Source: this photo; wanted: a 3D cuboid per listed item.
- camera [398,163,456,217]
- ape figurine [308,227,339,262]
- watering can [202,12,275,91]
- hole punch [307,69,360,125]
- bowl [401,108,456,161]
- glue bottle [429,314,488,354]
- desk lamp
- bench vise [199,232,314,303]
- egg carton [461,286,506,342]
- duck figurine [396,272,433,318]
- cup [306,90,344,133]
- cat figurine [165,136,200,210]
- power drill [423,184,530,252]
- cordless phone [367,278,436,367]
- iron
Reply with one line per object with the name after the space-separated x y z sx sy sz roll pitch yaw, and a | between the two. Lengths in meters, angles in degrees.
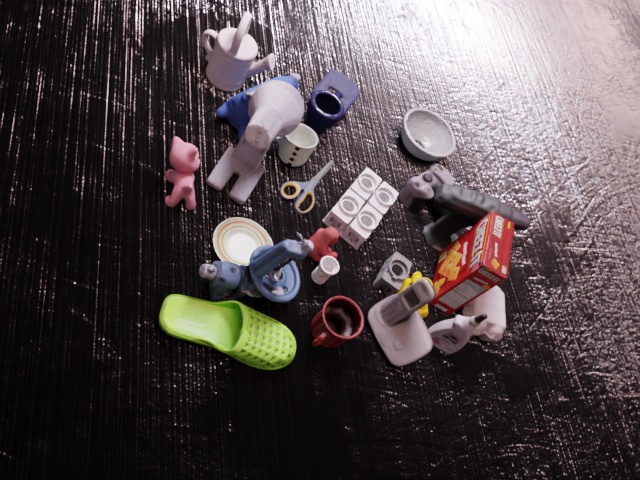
0.302 -0.118 1.480 0.143 0.100 0.137 -31 79 -37 | camera
0.012 0.005 1.262 0.076 0.092 0.078 7 59 -24 | ape figurine
-0.192 -0.454 1.363 0.173 0.193 0.101 7 59 -24 | watering can
0.037 -0.375 1.500 0.109 0.091 0.101 36 52 -4 | hole punch
0.287 -0.279 1.583 0.168 0.074 0.167 13 57 -20 | bowl
0.307 0.195 1.251 0.078 0.173 0.037 32 52 -7 | glue bottle
-0.133 -0.217 1.241 0.118 0.213 0.203 30 53 -8 | desk lamp
-0.111 0.064 1.082 0.208 0.219 0.121 -14 69 -33 | bench vise
0.389 0.167 1.376 0.107 0.069 0.150 19 55 -16 | egg carton
0.226 0.123 1.307 0.078 0.086 0.104 -5 64 -29 | duck figurine
0.008 -0.324 1.453 0.092 0.094 0.118 38 52 -2 | cup
-0.279 -0.144 1.183 0.067 0.117 0.127 2 61 -26 | cat figurine
0.358 -0.044 1.397 0.230 0.208 0.075 26 53 -12 | power drill
0.193 0.171 1.199 0.094 0.184 0.147 -19 72 -34 | cordless phone
-0.116 -0.342 1.369 0.118 0.141 0.259 47 52 5 | iron
